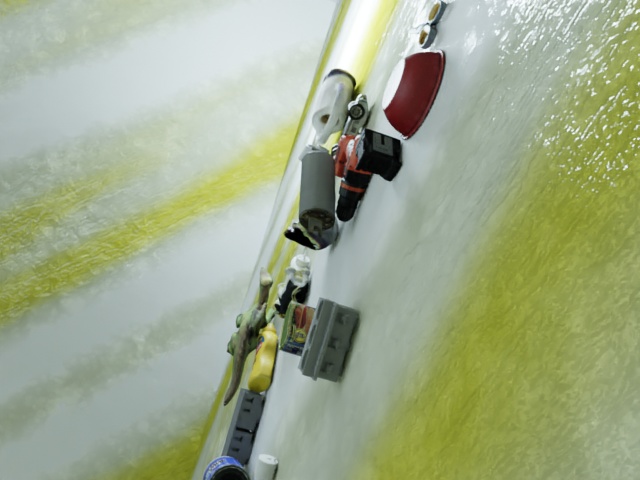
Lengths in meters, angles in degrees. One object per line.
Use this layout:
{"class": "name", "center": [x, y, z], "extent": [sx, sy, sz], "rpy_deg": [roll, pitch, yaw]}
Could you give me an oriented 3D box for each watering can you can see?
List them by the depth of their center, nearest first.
{"class": "watering can", "center": [0.024, -0.385, 1.594], "extent": [0.104, 0.228, 0.343], "rpy_deg": [19, -20, -10]}

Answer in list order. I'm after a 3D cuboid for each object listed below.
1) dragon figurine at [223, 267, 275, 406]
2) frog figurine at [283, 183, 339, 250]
{"class": "dragon figurine", "center": [-0.214, 0.281, 1.536], "extent": [0.122, 0.418, 0.238], "rpy_deg": [15, -24, -2]}
{"class": "frog figurine", "center": [0.004, -0.060, 1.192], "extent": [0.123, 0.162, 0.135], "rpy_deg": [32, -23, 10]}
